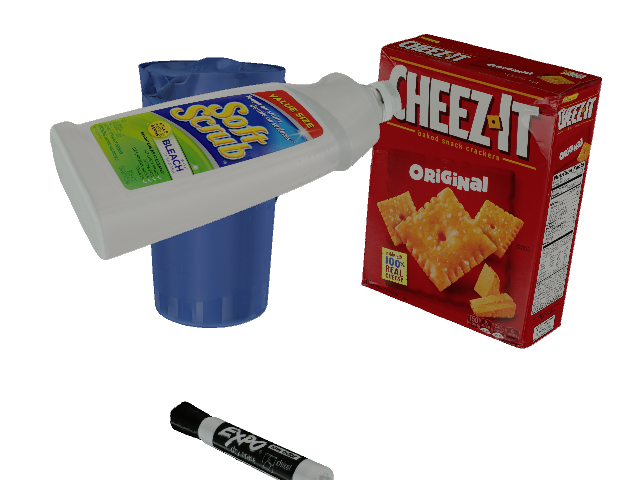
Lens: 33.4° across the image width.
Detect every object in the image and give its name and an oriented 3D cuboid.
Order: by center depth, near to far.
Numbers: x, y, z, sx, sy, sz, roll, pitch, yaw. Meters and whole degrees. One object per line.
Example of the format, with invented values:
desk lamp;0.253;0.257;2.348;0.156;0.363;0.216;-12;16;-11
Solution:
marker;-0.044;0.121;0.626;0.121;0.020;0.020;16;10;38
bleach bottle;-0.059;-0.073;0.778;0.250;0.103;0.068;-21;-31;-19
cracker box;0.120;-0.040;0.852;0.164;0.214;0.071;22;32;35
pitcher;-0.095;-0.050;1.004;0.149;0.243;0.145;-1;15;-11
